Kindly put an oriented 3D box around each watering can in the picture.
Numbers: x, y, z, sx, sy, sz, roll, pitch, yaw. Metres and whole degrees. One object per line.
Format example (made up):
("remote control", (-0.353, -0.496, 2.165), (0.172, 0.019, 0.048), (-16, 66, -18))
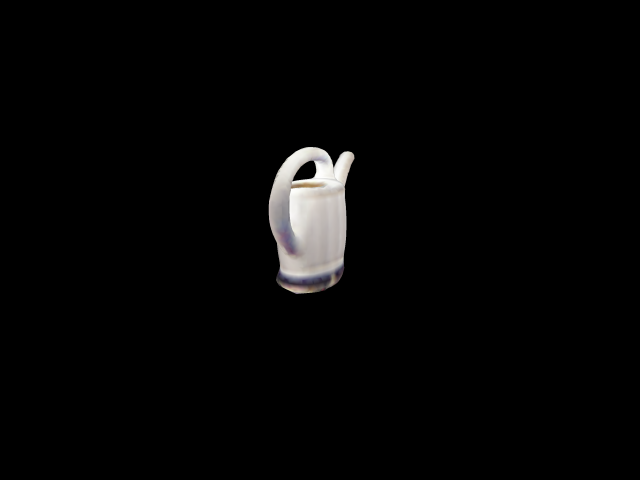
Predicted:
("watering can", (0.003, -0.043, 0.850), (0.104, 0.222, 0.351), (4, 13, 20))
